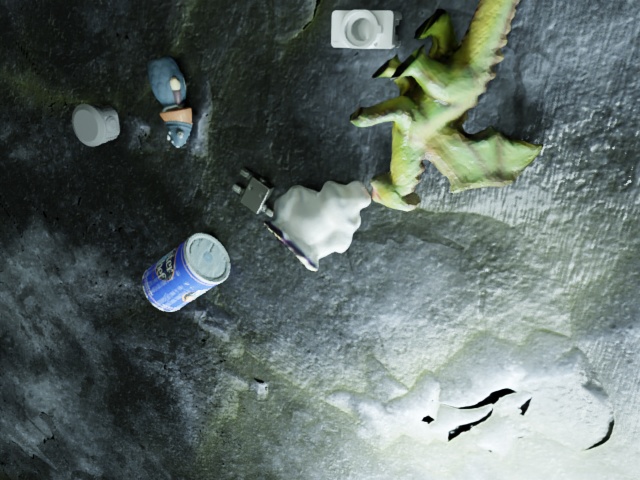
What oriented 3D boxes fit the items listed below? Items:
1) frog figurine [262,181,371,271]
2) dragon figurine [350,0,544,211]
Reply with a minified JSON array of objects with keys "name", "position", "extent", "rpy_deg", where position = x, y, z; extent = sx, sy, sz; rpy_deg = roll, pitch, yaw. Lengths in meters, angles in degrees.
[{"name":"frog figurine","position":[0.003,-0.043,0.846],"extent":[0.160,0.121,0.138],"rpy_deg":[-45,76,-6]},{"name":"dragon figurine","position":[0.202,-0.180,0.709],"extent":[0.241,0.125,0.404],"rpy_deg":[43,123,-15]}]
